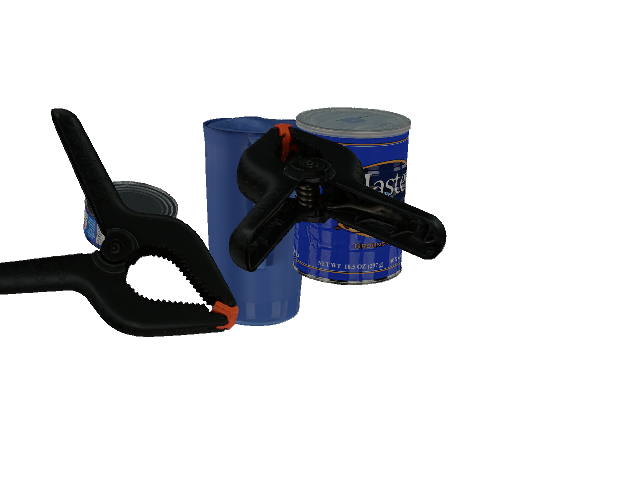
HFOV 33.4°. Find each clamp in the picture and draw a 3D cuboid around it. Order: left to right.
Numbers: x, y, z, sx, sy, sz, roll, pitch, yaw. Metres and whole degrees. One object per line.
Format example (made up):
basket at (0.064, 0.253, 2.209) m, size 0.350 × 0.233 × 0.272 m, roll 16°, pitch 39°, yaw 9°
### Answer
clamp at (-0.152, 0.000, 0.790) m, size 0.210 × 0.164 × 0.036 m, roll 22°, pitch -20°, yaw 0°
clamp at (-0.014, -0.027, 0.634) m, size 0.120 × 0.039 × 0.172 m, roll -2°, pitch 23°, yaw -24°

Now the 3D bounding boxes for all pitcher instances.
pitcher at (-0.075, -0.023, 1.272) m, size 0.145 × 0.243 × 0.148 m, roll 12°, pitch 17°, yaw 37°

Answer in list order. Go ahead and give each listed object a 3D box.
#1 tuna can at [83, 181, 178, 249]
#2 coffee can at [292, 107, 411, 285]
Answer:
tuna can at (-0.177, -0.020, 0.992) m, size 0.086 × 0.034 × 0.086 m, roll 8°, pitch 30°, yaw -5°
coffee can at (0.027, -0.043, 0.970) m, size 0.103 × 0.140 × 0.103 m, roll 2°, pitch 18°, yaw -1°
